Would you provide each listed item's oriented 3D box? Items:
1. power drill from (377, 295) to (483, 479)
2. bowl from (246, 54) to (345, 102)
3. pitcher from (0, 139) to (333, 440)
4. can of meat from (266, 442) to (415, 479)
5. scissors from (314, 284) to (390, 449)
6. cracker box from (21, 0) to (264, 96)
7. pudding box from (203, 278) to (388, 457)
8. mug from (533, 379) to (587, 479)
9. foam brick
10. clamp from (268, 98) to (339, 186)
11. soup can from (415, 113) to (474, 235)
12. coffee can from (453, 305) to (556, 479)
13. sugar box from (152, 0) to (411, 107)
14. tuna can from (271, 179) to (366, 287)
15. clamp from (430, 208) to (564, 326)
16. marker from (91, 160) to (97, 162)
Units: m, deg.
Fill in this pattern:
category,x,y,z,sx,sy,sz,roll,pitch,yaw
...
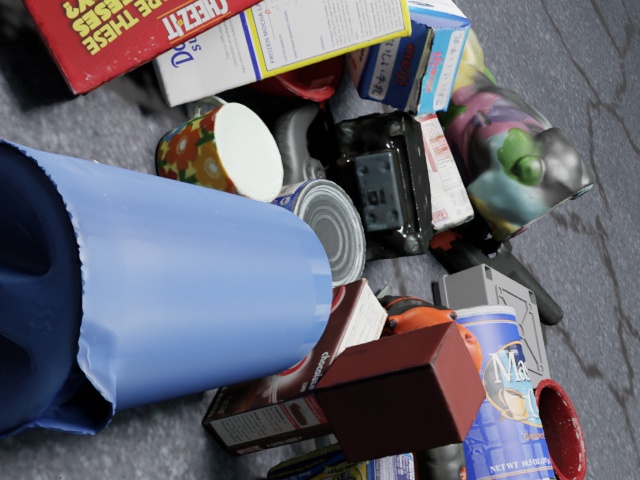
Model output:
category,x,y,z,sx,sy,sz,roll,pitch,yaw
power drill,0.070,0.134,0.747,0.184,0.057,0.188,-149,-128,-81
bowl,-0.048,-0.172,0.818,0.162,0.055,0.162,35,45,-43
pitcher,-0.102,0.018,0.563,0.242,0.145,0.149,5,80,-60
can of meat,0.012,0.175,0.655,0.057,0.102,0.084,34,43,-41
scissors,0.028,0.102,0.807,0.201,0.016,0.096,-24,94,-60
cracker box,-0.122,-0.215,0.623,0.213,0.164,0.072,62,-4,-10
pudding box,-0.013,0.081,0.683,0.039,0.090,0.113,54,34,-24
mug,0.180,0.180,0.930,0.117,0.082,0.093,35,44,-42
foam brick,0.047,0.087,0.610,0.051,0.078,0.052,65,32,-13
clamp,-0.007,-0.034,0.816,0.120,0.039,0.171,49,42,-40
soup can,0.089,-0.055,0.948,0.068,0.069,0.102,-21,90,-59
coffee can,0.120,0.133,0.846,0.102,0.103,0.140,13,61,-54
sugar box,-0.032,-0.160,0.713,0.048,0.176,0.093,-121,-164,-66
tuna can,-0.005,0.001,0.746,0.086,0.034,0.086,19,66,-49
clamp,0.171,-0.003,1.073,0.209,0.036,0.164,16,54,-49
marker,-0.103,-0.013,0.670,0.121,0.020,0.020,36,43,-41
